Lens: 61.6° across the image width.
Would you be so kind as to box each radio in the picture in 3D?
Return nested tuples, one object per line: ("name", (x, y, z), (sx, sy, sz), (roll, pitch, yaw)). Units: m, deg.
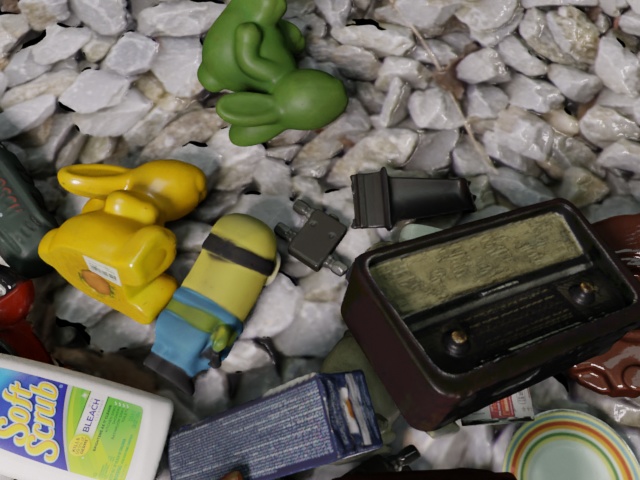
("radio", (0.146, 0.054, 0.445), (0.230, 0.073, 0.131), (-16, 56, -20))

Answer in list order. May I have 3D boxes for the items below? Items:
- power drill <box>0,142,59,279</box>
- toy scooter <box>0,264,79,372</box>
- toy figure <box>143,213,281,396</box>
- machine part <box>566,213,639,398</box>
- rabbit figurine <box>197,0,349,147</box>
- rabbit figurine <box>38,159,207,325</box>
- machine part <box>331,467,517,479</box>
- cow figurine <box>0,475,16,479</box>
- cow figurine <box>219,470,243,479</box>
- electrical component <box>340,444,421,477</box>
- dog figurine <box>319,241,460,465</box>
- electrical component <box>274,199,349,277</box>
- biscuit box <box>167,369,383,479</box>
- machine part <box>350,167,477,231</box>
("power drill", (-0.404, -0.015, 0.573), (0.232, 0.086, 0.207), (42, 67, 12))
("toy scooter", (-0.318, 0.125, 0.513), (0.135, 0.075, 0.184), (42, 86, -12))
("toy figure", (-0.103, 0.058, 0.530), (0.082, 0.089, 0.180), (31, 70, 4))
("machine part", (0.296, 0.059, 0.515), (0.179, 0.056, 0.179), (-9, 65, 20))
("rabbit figurine", (-0.053, -0.183, 0.607), (0.170, 0.121, 0.159), (41, 81, 17))
("rabbit figurine", (-0.193, -0.020, 0.566), (0.163, 0.121, 0.173), (20, 56, 18))
("machine part", (0.078, 0.269, 0.371), (0.201, 0.087, 0.201), (-2, 74, -4))
("cow figurine", (-0.321, 0.245, 0.472), (0.167, 0.068, 0.098), (-37, 78, -14))
("cow figurine", (-0.109, 0.273, 0.417), (0.195, 0.085, 0.127), (-35, 82, 30))
("electrical component", (0.050, 0.232, 0.476), (0.102, 0.078, 0.045), (-24, 47, -14))
("dog figurine", (0.038, 0.101, 0.517), (0.172, 0.121, 0.191), (-10, 56, -12))
("electrical component", (-0.001, -0.002, 0.589), (0.094, 0.021, 0.063), (34, 72, 13))
("biscuit box", (-0.047, 0.164, 0.442), (0.203, 0.059, 0.063), (-30, 64, 34))
("machine part", (0.103, -0.047, 0.598), (0.139, 0.039, 0.084), (-1, 63, 2))
